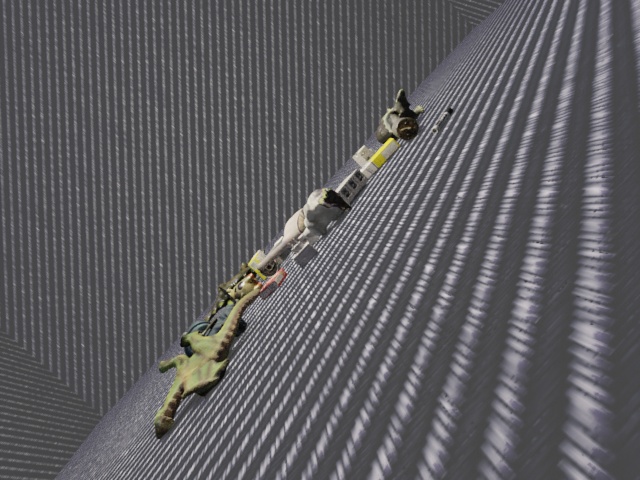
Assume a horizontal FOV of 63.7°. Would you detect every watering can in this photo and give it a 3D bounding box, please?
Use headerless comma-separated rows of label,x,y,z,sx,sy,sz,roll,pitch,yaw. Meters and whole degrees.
watering can,-0.081,-0.027,1.852,0.354,0.103,0.221,-49,8,-30

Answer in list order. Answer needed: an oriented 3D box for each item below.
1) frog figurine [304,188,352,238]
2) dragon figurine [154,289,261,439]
frog figurine,0.005,-0.083,1.643,0.138,0.125,0.156,-7,-35,-42
dragon figurine,-0.264,0.296,1.253,0.413,0.121,0.244,-49,24,-9
